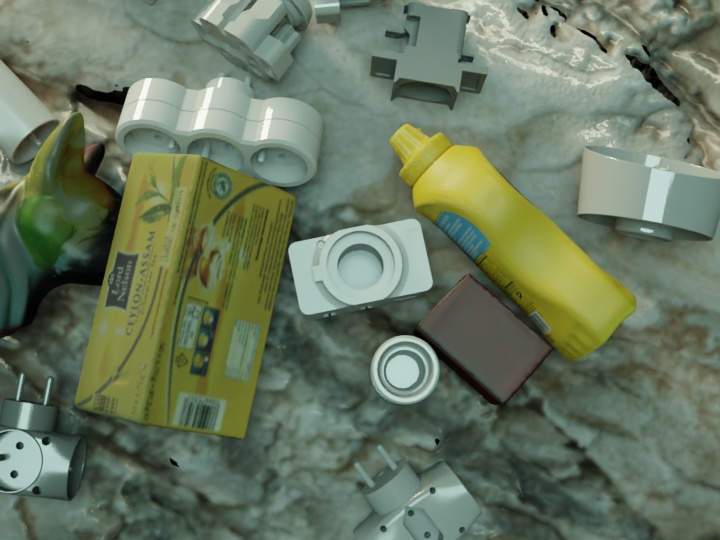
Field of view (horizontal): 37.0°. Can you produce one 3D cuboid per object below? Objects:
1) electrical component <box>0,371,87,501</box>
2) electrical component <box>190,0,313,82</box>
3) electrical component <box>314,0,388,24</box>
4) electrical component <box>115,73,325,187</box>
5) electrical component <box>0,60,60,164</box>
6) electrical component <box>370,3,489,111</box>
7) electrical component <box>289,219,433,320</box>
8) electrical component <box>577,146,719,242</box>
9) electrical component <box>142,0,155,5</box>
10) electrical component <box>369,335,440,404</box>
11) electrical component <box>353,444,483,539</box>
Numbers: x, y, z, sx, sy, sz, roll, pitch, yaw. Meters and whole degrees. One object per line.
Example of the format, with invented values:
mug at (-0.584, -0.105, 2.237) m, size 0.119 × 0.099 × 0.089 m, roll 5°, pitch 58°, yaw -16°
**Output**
electrical component at (-0.223, 0.108, 0.718) m, size 0.077 × 0.044 × 0.079 m, roll 9°, pitch 83°, yaw 0°
electrical component at (-0.070, -0.174, 0.749) m, size 0.078 × 0.058 × 0.057 m, roll 32°, pitch 78°, yaw 26°
electrical component at (-0.006, -0.216, 0.757) m, size 0.057 × 0.058 × 0.078 m, roll -5°, pitch 83°, yaw 1°
electrical component at (-0.093, -0.108, 0.746) m, size 0.138 × 0.052 × 0.073 m, roll 8°, pitch 58°, yaw 0°
electrical component at (-0.263, -0.103, 0.745) m, size 0.079 × 0.043 × 0.077 m, roll -44°, pitch 85°, yaw -5°
electrical component at (0.050, -0.152, 0.758) m, size 0.081 × 0.042 × 0.063 m, roll 10°, pitch 82°, yaw 0°
electrical component at (0.000, 0.000, 0.730) m, size 0.089 × 0.055 × 0.050 m, roll -12°, pitch 83°, yaw -2°
electrical component at (0.196, -0.054, 0.722) m, size 0.099 × 0.099 × 0.064 m, roll 11°, pitch 89°, yaw 0°
electrical component at (-0.160, -0.250, 0.763) m, size 0.100 × 0.048 × 0.099 m, roll 36°, pitch 83°, yaw 4°
electrical component at (0.029, 0.068, 0.722) m, size 0.045 × 0.055 × 0.045 m, roll 0°, pitch 83°, yaw -1°
electrical component at (0.028, 0.153, 0.714) m, size 0.077 × 0.043 × 0.079 m, roll -37°, pitch 95°, yaw -5°
